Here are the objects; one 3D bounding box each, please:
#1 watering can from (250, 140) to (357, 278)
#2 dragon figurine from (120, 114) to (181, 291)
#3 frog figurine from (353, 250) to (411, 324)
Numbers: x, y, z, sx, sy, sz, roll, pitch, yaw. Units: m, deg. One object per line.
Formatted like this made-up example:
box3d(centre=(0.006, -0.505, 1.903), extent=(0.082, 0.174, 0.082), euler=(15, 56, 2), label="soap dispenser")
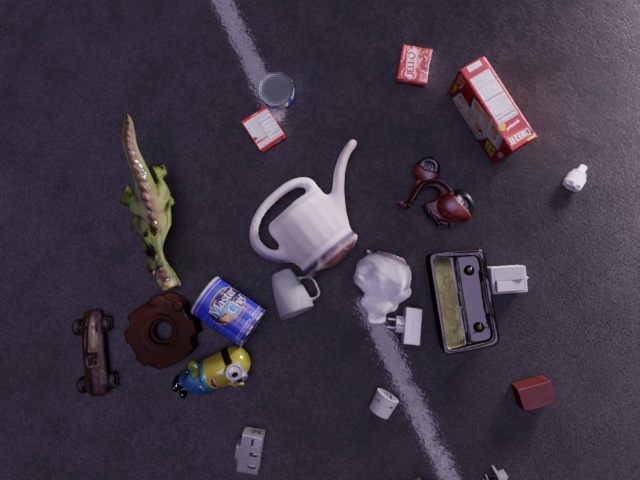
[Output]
box3d(centre=(0.004, -0.061, 1.203), extent=(0.348, 0.103, 0.225), euler=(-39, 87, -3), label="watering can")
box3d(centre=(-0.368, -0.044, 1.124), extent=(0.122, 0.400, 0.248), euler=(-16, 47, -13), label="dragon figurine")
box3d(centre=(0.137, 0.111, 1.179), extent=(0.137, 0.122, 0.161), euler=(24, 76, -16), label="frog figurine")
